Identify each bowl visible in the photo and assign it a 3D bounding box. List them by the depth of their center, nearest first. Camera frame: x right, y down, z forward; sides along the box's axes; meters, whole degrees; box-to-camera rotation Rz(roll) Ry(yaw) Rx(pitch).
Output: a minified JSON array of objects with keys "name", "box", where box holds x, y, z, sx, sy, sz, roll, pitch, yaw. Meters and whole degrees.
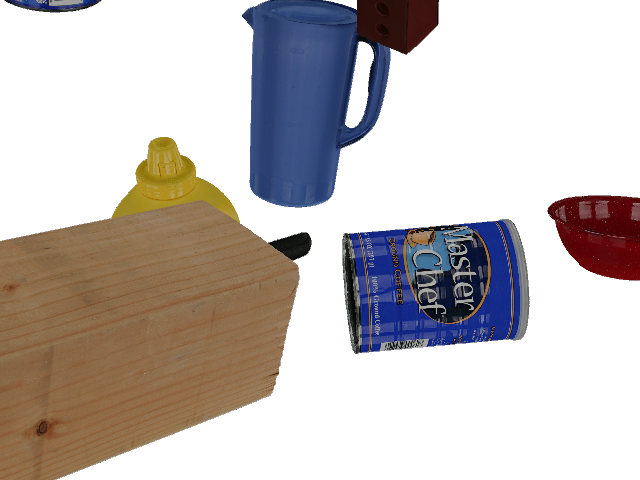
[{"name":"bowl","box":[0.308,0.000,1.072,0.162,0.055,0.162,1,17,-1]}]

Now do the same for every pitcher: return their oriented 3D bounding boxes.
[{"name":"pitcher","box":[-0.015,-0.166,1.304,0.144,0.243,0.149,-7,27,-25]}]

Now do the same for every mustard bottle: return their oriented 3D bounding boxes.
[{"name":"mustard bottle","box":[-0.104,0.011,0.771,0.096,0.192,0.058,-15,40,-17]}]

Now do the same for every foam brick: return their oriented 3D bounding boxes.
[{"name":"foam brick","box":[0.064,-0.204,0.880,0.053,0.051,0.078,27,-33,24]}]

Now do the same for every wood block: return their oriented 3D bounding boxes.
[{"name":"wood block","box":[-0.120,0.052,0.548,0.205,0.091,0.090,-15,38,-44]}]

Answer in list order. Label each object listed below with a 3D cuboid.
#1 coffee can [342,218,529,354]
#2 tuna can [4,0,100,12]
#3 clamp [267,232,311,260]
[{"name":"coffee can","box":[0.093,0.039,0.895,0.140,0.103,0.103,-5,0,-3]},{"name":"tuna can","box":[-0.201,-0.203,0.795,0.086,0.034,0.086,6,37,-4]},{"name":"clamp","box":[-0.123,0.026,1.072,0.165,0.036,0.209,20,38,17]}]
